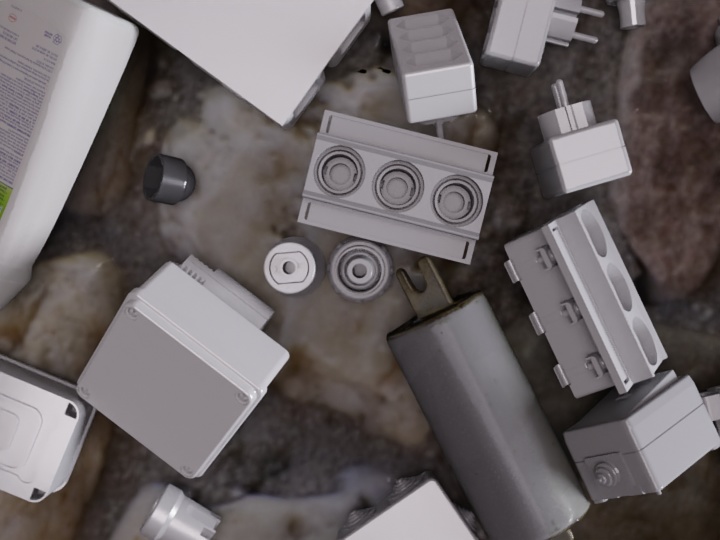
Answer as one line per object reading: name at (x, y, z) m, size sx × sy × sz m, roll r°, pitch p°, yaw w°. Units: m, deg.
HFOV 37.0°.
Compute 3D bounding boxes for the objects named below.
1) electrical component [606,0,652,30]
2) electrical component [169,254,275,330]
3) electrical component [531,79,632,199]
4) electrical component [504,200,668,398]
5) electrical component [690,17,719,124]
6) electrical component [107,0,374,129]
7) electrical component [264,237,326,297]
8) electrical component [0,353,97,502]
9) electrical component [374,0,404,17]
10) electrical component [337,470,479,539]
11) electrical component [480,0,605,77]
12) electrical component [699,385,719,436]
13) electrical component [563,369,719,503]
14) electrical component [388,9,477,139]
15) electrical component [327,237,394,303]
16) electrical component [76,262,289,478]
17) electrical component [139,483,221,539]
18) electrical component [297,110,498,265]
electrical component at (0.189, -0.201, 0.754) m, size 0.043 × 0.043 × 0.062 m, roll -6°, pitch 92°, yaw 1°
electrical component at (-0.105, 0.022, 0.761) m, size 0.081 × 0.043 × 0.043 m, roll 37°, pitch 91°, yaw 0°
electrical component at (0.145, -0.093, 0.736) m, size 0.047 × 0.083 × 0.075 m, roll -16°, pitch 91°, yaw 1°
electrical component at (0.154, 0.022, 0.745) m, size 0.063 × 0.079 × 0.121 m, roll -25°, pitch 91°, yaw 30°
electrical component at (0.271, -0.152, 0.749) m, size 0.077 × 0.043 × 0.079 m, roll -26°, pitch 53°, yaw 29°
electrical component at (-0.096, -0.194, 0.748) m, size 0.186 × 0.060 × 0.105 m, roll 36°, pitch 91°, yaw 0°
electrical component at (-0.047, -0.002, 0.749) m, size 0.044 × 0.065 × 0.044 m, roll 0°, pitch 91°, yaw 0°
electrical component at (-0.252, 0.105, 0.757) m, size 0.113 × 0.057 × 0.078 m, roll 23°, pitch 91°, yaw 0°
electrical component at (0.010, -0.210, 0.756) m, size 0.048 × 0.048 × 0.062 m, roll -25°, pitch 98°, yaw 1°
electrical component at (0.040, 0.202, 0.761) m, size 0.100 × 0.048 × 0.099 m, roll -35°, pitch 90°, yaw 1°
electrical component at (0.132, -0.178, 0.753) m, size 0.076 × 0.047 × 0.083 m, roll 14°, pitch 91°, yaw 0°
electrical component at (0.279, 0.108, 0.753) m, size 0.078 × 0.058 × 0.057 m, roll -13°, pitch 88°, yaw 1°
electrical component at (0.186, 0.113, 0.730) m, size 0.096 × 0.062 × 0.061 m, roll -24°, pitch 89°, yaw -38°
electrical component at (0.051, -0.126, 0.747) m, size 0.047 × 0.083 × 0.075 m, roll -10°, pitch 129°, yaw 1°
electrical component at (0.000, 0.000, 0.750) m, size 0.048 × 0.062 × 0.048 m, roll 0°, pitch 91°, yaw 1°
electrical component at (-0.122, 0.070, 0.733) m, size 0.109 × 0.056 × 0.108 m, roll 38°, pitch 127°, yaw 0°
electrical component at (-0.128, 0.180, 0.767) m, size 0.046 × 0.040 × 0.040 m, roll 31°, pitch 91°, yaw -5°
electrical component at (0.026, -0.057, 0.749) m, size 0.121 × 0.063 × 0.078 m, roll 14°, pitch 91°, yaw 0°
